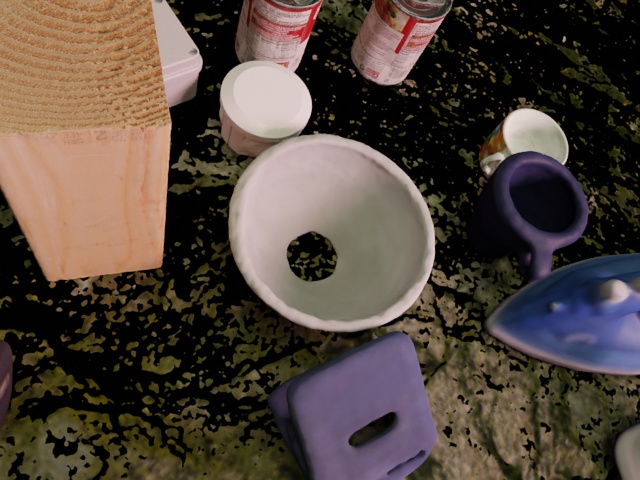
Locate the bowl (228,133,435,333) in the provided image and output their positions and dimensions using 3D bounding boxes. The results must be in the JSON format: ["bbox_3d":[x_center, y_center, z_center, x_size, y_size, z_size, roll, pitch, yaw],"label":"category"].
[{"bbox_3d":[0.004,0.002,0.471,0.168,0.074,0.167,6,66,-15],"label":"bowl"}]

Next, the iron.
[{"bbox_3d":[0.290,0.052,0.502,0.259,0.141,0.118,-2,69,-18],"label":"iron"}]

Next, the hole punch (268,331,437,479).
[{"bbox_3d":[0.031,0.130,0.416,0.109,0.091,0.101,-22,76,-24],"label":"hole punch"}]

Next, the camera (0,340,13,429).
[{"bbox_3d":[-0.263,0.101,0.331,0.137,0.100,0.143,4,67,-16],"label":"camera"}]

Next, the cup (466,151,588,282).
[{"bbox_3d":[0.176,-0.008,0.518,0.092,0.095,0.118,13,65,-12],"label":"cup"}]

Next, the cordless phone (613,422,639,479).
[{"bbox_3d":[0.330,0.198,0.429,0.094,0.185,0.147,-12,72,-21],"label":"cordless phone"}]
